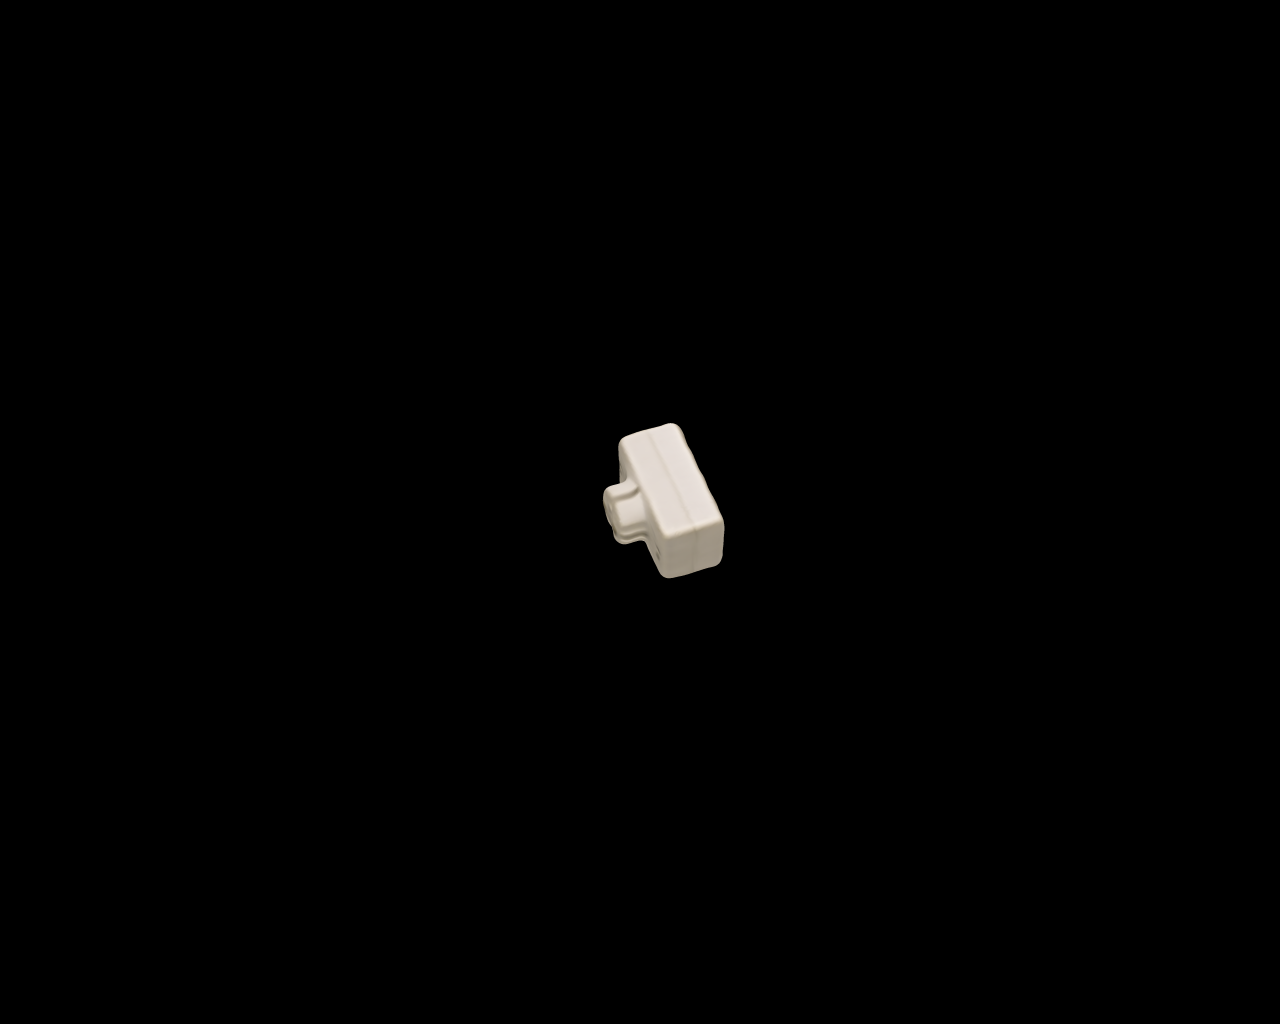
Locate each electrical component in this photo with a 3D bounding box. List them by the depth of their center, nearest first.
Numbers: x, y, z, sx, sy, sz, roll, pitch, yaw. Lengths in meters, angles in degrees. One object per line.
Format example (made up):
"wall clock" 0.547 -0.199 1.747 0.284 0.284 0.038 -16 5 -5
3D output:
"electrical component" 0.001 -0.003 0.650 0.076 0.083 0.047 -15 -36 -11
